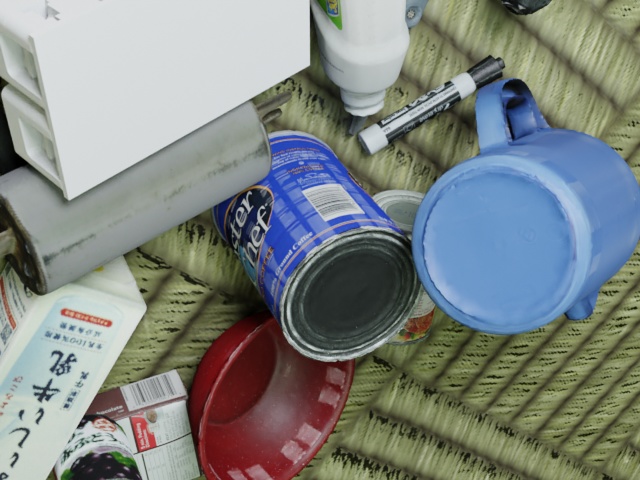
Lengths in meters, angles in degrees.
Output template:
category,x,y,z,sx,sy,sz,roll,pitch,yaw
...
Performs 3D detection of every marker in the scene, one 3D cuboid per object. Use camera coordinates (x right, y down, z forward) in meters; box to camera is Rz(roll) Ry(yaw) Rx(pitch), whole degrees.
category,x,y,z,sx,sy,sz,roll,pitch,yaw
marker,0.084,-0.101,0.785,0.121,0.020,0.020,-31,129,-5

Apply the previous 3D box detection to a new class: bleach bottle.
category,x,y,z,sx,sy,sz,roll,pitch,yaw
bleach bottle,0.016,-0.191,0.653,0.068,0.103,0.251,-18,133,-12

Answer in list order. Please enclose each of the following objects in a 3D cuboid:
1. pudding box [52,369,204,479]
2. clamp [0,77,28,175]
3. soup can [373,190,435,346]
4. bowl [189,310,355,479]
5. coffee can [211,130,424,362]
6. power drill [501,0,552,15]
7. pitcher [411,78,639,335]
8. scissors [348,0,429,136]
category,x,y,z,sx,sy,sz,roll,pitch,yaw
pudding box,-0.153,0.160,0.828,0.113,0.039,0.090,-15,126,-14
clamp,-0.188,-0.105,0.599,0.165,0.036,0.209,-55,151,10
soup can,0.061,0.021,0.823,0.068,0.069,0.102,-7,123,-23
bowl,-0.047,0.114,0.820,0.161,0.055,0.162,-25,127,-39
coffee can,-0.005,0.001,0.729,0.102,0.140,0.103,-13,126,-19
power drill,0.126,-0.257,0.669,0.187,0.057,0.184,25,97,-38
pitcher,0.140,-0.019,0.728,0.145,0.149,0.242,-61,165,15
scissors,0.079,-0.165,0.742,0.096,0.016,0.202,-4,123,-24
